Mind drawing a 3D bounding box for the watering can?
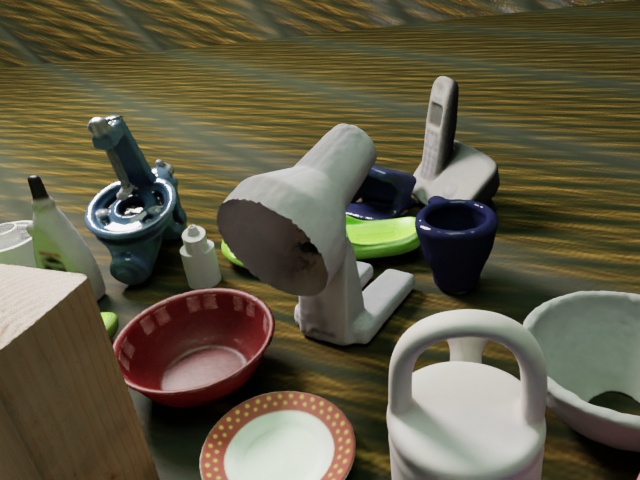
[{"bbox_3d":[0.093,0.121,0.379,0.101,0.194,0.172,-9,29,-4],"label":"watering can"}]

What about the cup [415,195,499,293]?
[{"bbox_3d":[0.154,0.006,0.673,0.092,0.095,0.117,-11,29,-8],"label":"cup"}]

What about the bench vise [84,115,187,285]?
[{"bbox_3d":[-0.259,-0.076,0.778,0.121,0.220,0.207,-12,30,-9],"label":"bench vise"}]

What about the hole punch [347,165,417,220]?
[{"bbox_3d":[0.081,-0.086,0.856,0.108,0.091,0.101,15,36,33],"label":"hole punch"}]

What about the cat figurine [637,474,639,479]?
[{"bbox_3d":[0.180,0.181,0.332,0.067,0.118,0.128,17,37,36],"label":"cat figurine"}]

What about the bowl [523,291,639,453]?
[{"bbox_3d":[0.250,0.117,0.476,0.167,0.075,0.167,-5,29,3],"label":"bowl"}]

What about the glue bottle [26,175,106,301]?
[{"bbox_3d":[-0.323,0.001,0.702,0.078,0.173,0.037,3,31,18],"label":"glue bottle"}]

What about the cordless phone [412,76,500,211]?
[{"bbox_3d":[0.191,-0.130,0.816,0.094,0.185,0.147,-17,31,-17],"label":"cordless phone"}]

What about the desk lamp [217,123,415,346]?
[{"bbox_3d":[0.005,0.002,0.589,0.117,0.214,0.204,13,35,31],"label":"desk lamp"}]
